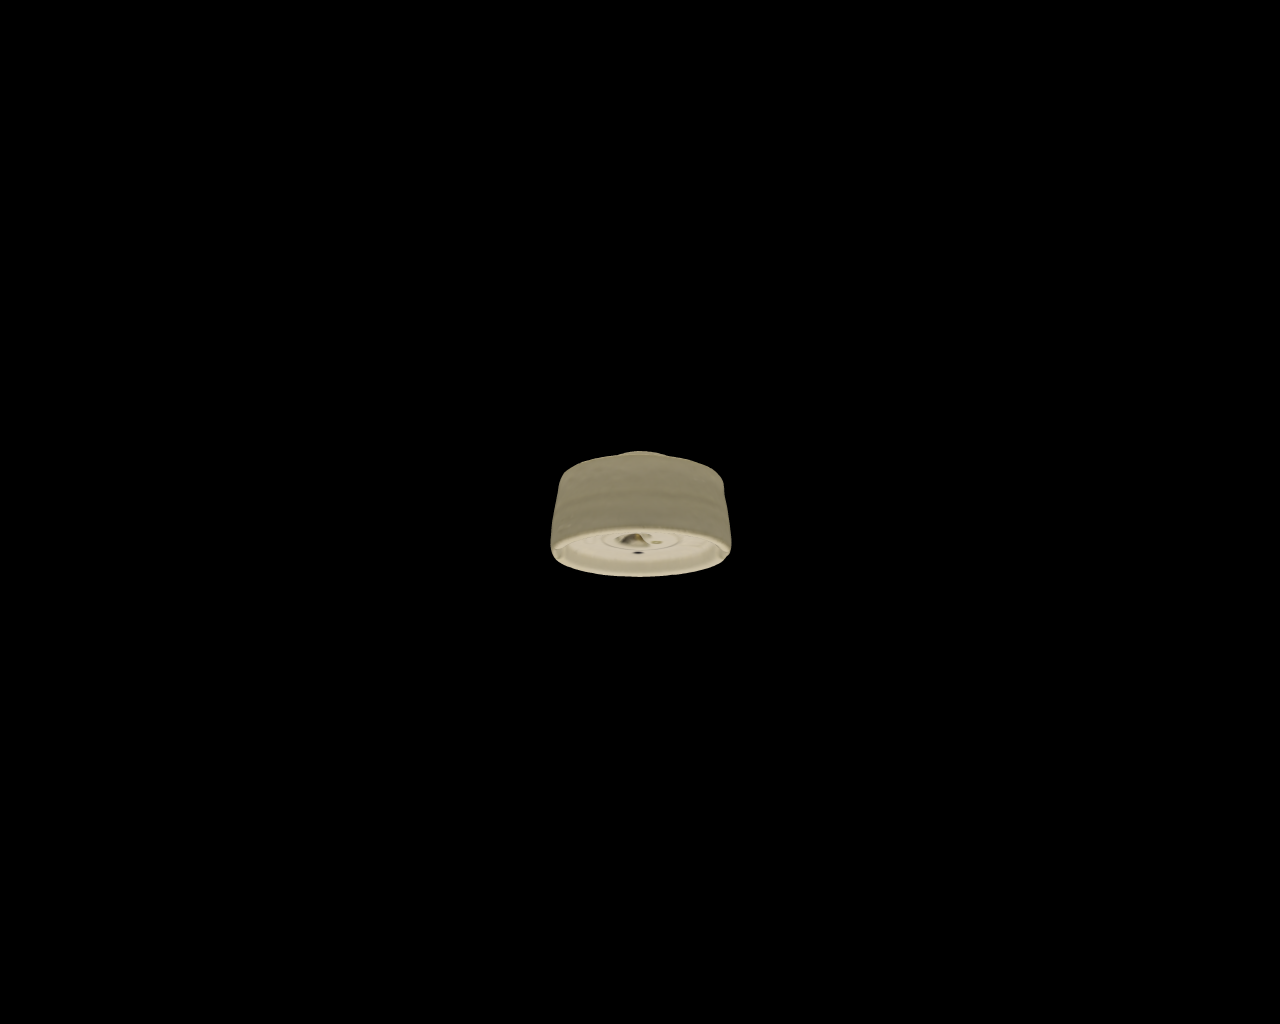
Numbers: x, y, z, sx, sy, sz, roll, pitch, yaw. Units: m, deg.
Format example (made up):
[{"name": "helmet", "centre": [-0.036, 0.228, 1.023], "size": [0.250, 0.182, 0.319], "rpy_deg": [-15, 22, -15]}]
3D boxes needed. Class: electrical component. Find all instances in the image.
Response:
[{"name": "electrical component", "centre": [0.001, -0.003, 0.650], "size": [0.108, 0.060, 0.108], "rpy_deg": [0, -18, 0]}]
